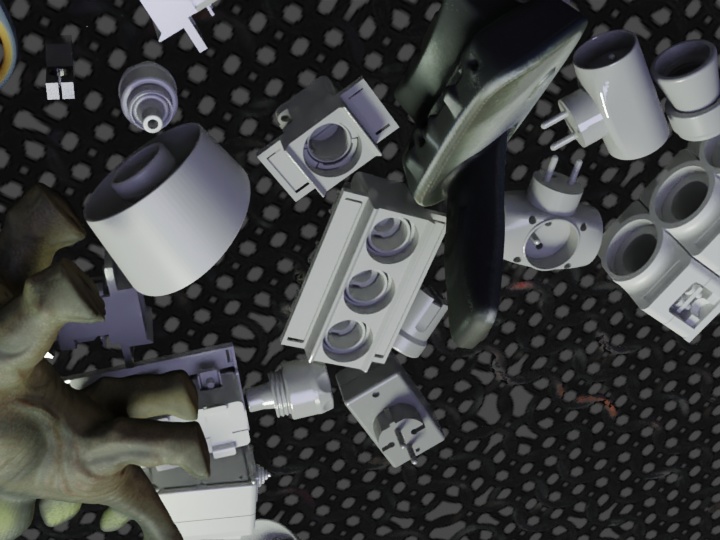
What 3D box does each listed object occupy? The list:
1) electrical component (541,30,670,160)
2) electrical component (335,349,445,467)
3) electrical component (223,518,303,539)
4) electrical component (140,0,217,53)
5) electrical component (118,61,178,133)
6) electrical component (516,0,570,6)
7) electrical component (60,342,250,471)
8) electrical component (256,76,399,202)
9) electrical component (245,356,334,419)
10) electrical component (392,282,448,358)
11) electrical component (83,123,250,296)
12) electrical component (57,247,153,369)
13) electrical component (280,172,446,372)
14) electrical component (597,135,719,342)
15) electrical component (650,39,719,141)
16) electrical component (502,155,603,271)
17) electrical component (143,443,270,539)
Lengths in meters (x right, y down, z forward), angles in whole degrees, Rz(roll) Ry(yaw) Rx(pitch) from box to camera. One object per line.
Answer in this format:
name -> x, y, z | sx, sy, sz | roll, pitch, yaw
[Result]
electrical component -> 0.160, -0.108, 0.722 | 0.079, 0.044, 0.077 | -29, 124, 4
electrical component -> 0.028, 0.114, 0.808 | 0.047, 0.075, 0.083 | -31, 124, 5
electrical component -> -0.071, 0.257, 0.861 | 0.099, 0.099, 0.064 | -40, 129, 11
electrical component -> -0.102, -0.171, 0.613 | 0.064, 0.042, 0.081 | -30, 125, 3
electrical component -> -0.125, -0.099, 0.640 | 0.035, 0.061, 0.035 | -7, 123, -11
electrical component -> 0.097, -0.167, 0.669 | 0.062, 0.048, 0.048 | -18, 125, 5
electrical component -> -0.142, 0.104, 0.763 | 0.121, 0.063, 0.078 | -11, 123, -8
electrical component -> -0.023, -0.087, 0.674 | 0.081, 0.063, 0.042 | -34, 125, 8
electrical component -> -0.052, 0.089, 0.790 | 0.062, 0.043, 0.043 | -13, 124, -5
electrical component -> 0.039, 0.034, 0.783 | 0.040, 0.040, 0.046 | 28, 105, -28
electrical component -> -0.117, -0.041, 0.658 | 0.099, 0.099, 0.064 | -33, 118, 7
electrical component -> -0.173, 0.023, 0.717 | 0.064, 0.042, 0.081 | -8, 122, -6
electrical component -> 0.000, 0.000, 0.736 | 0.079, 0.063, 0.121 | 13, 117, -22
electrical component -> 0.247, -0.039, 0.762 | 0.062, 0.089, 0.150 | 30, 110, -29
electrical component -> 0.227, -0.122, 0.731 | 0.045, 0.045, 0.055 | -31, 124, 5
electrical component -> 0.133, -0.044, 0.755 | 0.077, 0.044, 0.079 | 7, 120, -19
electrical component -> -0.116, 0.165, 0.810 | 0.096, 0.061, 0.061 | -3, 122, -14
